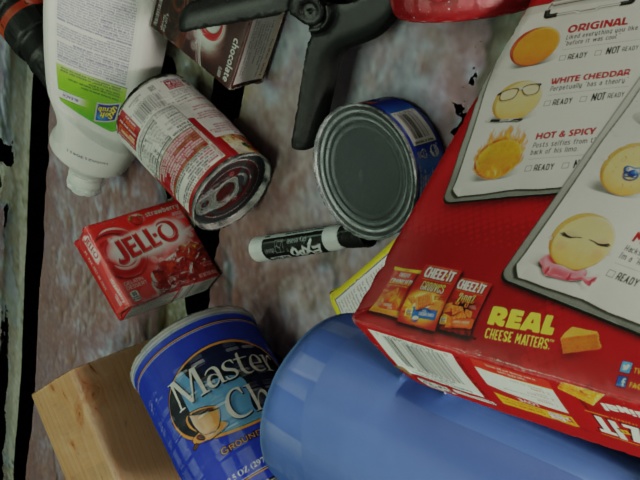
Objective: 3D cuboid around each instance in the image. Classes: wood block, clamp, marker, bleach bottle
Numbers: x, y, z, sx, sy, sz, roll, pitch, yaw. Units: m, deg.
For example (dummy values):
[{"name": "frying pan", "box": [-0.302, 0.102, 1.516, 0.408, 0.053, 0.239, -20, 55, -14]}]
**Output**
[{"name": "wood block", "box": [-0.155, 0.203, 0.915, 0.090, 0.090, 0.206, -31, 81, 48]}, {"name": "clamp", "box": [0.003, -0.133, 0.650, 0.172, 0.039, 0.120, -29, 109, 36]}, {"name": "marker", "box": [-0.005, 0.001, 0.734, 0.121, 0.020, 0.020, -9, 98, 47]}, {"name": "bleach bottle", "box": [-0.170, -0.143, 0.809, 0.102, 0.068, 0.251, 23, 126, 5]}]

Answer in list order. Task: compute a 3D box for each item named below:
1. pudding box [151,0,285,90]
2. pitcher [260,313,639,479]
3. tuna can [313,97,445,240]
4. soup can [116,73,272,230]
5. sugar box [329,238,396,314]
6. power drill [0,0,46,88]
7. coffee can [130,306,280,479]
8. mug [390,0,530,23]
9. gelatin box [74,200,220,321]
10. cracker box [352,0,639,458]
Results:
[{"name": "pudding box", "box": [-0.063, -0.172, 0.717, 0.090, 0.039, 0.114, 41, 131, 28]}, {"name": "pitcher", "box": [0.087, 0.117, 0.546, 0.243, 0.144, 0.149, 22, 91, 36]}, {"name": "tuna can", "box": [0.037, -0.045, 0.661, 0.086, 0.033, 0.086, 19, 118, 41]}, {"name": "soup can", "box": [-0.092, -0.065, 0.766, 0.102, 0.068, 0.069, 45, 132, 27]}, {"name": "sugar box", "box": [0.085, 0.026, 0.630, 0.177, 0.048, 0.093, -42, 74, 42]}, {"name": "power drill", "box": [-0.224, -0.234, 0.851, 0.184, 0.057, 0.188, 52, 135, 20]}, {"name": "coffee can", "box": [-0.062, 0.133, 0.763, 0.140, 0.102, 0.103, 57, 137, 30]}, {"name": "mug", "box": [0.068, -0.154, 0.532, 0.093, 0.117, 0.081, 1, 112, 24]}, {"name": "gelatin box", "box": [-0.132, 0.014, 0.821, 0.073, 0.089, 0.030, 58, 137, 14]}, {"name": "cracker box", "box": [0.136, -0.021, 0.444, 0.164, 0.213, 0.072, 12, 153, 44]}]
